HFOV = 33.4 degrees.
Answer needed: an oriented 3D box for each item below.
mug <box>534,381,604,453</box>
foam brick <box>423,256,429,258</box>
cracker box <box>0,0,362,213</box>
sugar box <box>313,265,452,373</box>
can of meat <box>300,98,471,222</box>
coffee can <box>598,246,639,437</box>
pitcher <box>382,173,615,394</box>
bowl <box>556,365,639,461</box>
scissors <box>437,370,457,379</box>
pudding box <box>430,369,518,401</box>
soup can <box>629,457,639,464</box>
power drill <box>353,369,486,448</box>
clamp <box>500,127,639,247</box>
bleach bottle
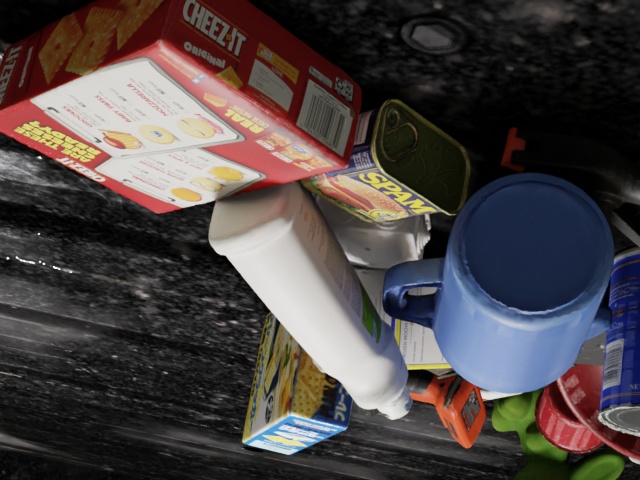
[{"bbox_3d":[0.306,0.183,1.220,0.117,0.093,0.081,-20,152,-4],"label":"mug"},{"bbox_3d":[0.103,0.050,1.017,0.078,0.053,0.051,17,158,-18],"label":"foam brick"},{"bbox_3d":[-0.103,-0.095,0.729,0.214,0.072,0.164,-10,149,45],"label":"cracker box"},{"bbox_3d":[0.083,0.068,0.954,0.176,0.093,0.048,1,-171,-11],"label":"sugar box"},{"bbox_3d":[0.045,-0.054,0.779,0.084,0.057,0.102,-8,152,45],"label":"can of meat"},{"bbox_3d":[0.291,0.087,0.893,0.103,0.140,0.103,10,159,4],"label":"coffee can"},{"bbox_3d":[0.139,0.036,0.807,0.145,0.149,0.243,49,175,16],"label":"pitcher"},{"bbox_3d":[0.326,0.154,1.106,0.162,0.055,0.162,36,150,25],"label":"bowl"},{"bbox_3d":[0.190,0.130,1.129,0.096,0.016,0.201,-10,176,17],"label":"scissors"},{"bbox_3d":[0.178,0.161,1.280,0.090,0.039,0.114,23,154,-23],"label":"pudding box"},{"bbox_3d":[0.377,0.194,1.173,0.068,0.102,0.068,10,158,4],"label":"soup can"},{"bbox_3d":[0.099,0.181,1.262,0.188,0.057,0.184,16,153,28],"label":"power drill"},{"bbox_3d":[0.207,-0.035,0.770,0.171,0.039,0.120,19,156,-3],"label":"clamp"},{"bbox_3d":[0.007,0.056,0.839,0.068,0.102,0.250,-22,122,19],"label":"bleach bottle"}]
